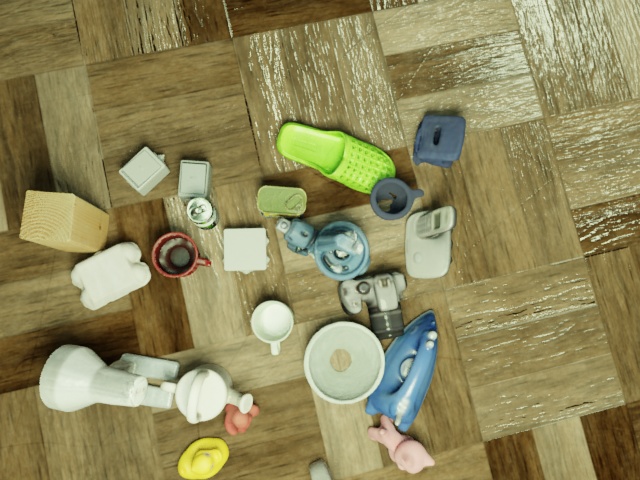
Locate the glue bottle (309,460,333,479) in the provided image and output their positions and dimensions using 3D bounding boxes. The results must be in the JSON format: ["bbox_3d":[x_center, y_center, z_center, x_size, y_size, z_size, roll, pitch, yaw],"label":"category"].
[{"bbox_3d":[0.011,0.484,1.112,0.037,0.173,0.078,-27,85,-6],"label":"glue bottle"}]

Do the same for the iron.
[{"bbox_3d":[0.191,0.259,1.170,0.118,0.141,0.258,25,82,0],"label":"iron"}]

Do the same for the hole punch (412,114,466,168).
[{"bbox_3d":[0.261,-0.220,1.263,0.101,0.091,0.109,11,82,-2],"label":"hole punch"}]

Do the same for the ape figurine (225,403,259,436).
[{"bbox_3d":[-0.161,0.358,1.158,0.078,0.092,0.076,-22,84,-6],"label":"ape figurine"}]

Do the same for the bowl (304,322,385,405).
[{"bbox_3d":[0.048,0.253,1.195,0.167,0.074,0.167,1,82,-4],"label":"bowl"}]

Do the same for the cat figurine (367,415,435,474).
[{"bbox_3d":[0.164,0.421,1.159,0.128,0.117,0.067,42,82,2],"label":"cat figurine"}]

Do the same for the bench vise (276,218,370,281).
[{"bbox_3d":[0.009,0.016,1.150,0.207,0.219,0.121,6,82,-3],"label":"bench vise"}]

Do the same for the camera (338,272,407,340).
[{"bbox_3d":[0.119,0.141,1.201,0.143,0.100,0.137,-10,83,-5],"label":"camera"}]

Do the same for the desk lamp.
[{"bbox_3d":[-0.393,0.268,1.093,0.203,0.213,0.118,9,82,-2],"label":"desk lamp"}]

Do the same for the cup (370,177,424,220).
[{"bbox_3d":[0.160,-0.085,1.237,0.118,0.095,0.092,-13,83,-5],"label":"cup"}]

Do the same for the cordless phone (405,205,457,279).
[{"bbox_3d":[0.238,0.004,1.185,0.094,0.185,0.148,-1,82,-3],"label":"cordless phone"}]

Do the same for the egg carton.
[{"bbox_3d":[-0.434,0.072,1.189,0.150,0.069,0.107,-28,85,-7],"label":"egg carton"}]

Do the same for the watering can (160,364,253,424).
[{"bbox_3d":[-0.220,0.298,1.111,0.173,0.194,0.101,-10,83,-5],"label":"watering can"}]

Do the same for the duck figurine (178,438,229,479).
[{"bbox_3d":[-0.236,0.445,1.145,0.104,0.086,0.077,-24,84,-6],"label":"duck figurine"}]
